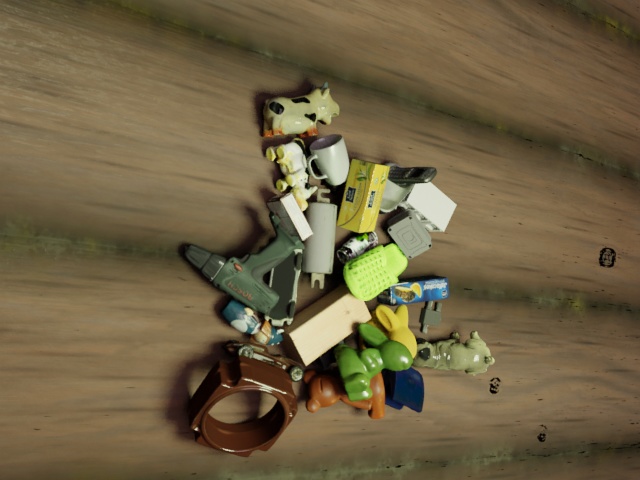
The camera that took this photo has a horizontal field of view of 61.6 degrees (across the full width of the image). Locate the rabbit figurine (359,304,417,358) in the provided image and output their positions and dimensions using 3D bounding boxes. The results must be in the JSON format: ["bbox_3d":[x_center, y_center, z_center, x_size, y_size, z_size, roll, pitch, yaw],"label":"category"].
[{"bbox_3d":[0.184,0.242,1.347,0.122,0.173,0.162,3,93,-25],"label":"rabbit figurine"}]

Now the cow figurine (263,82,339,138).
[{"bbox_3d":[-0.043,-0.308,1.279,0.195,0.086,0.127,-8,100,-28],"label":"cow figurine"}]

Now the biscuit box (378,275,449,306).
[{"bbox_3d":[0.254,0.135,1.447,0.203,0.063,0.059,-4,94,-28],"label":"biscuit box"}]

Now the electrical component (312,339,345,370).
[{"bbox_3d":[0.033,0.263,1.321,0.119,0.075,0.047,-30,104,-29],"label":"electrical component"}]

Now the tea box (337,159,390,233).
[{"bbox_3d":[0.106,-0.107,1.311,0.098,0.068,0.169,-11,117,-62],"label":"tea box"}]

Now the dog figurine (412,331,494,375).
[{"bbox_3d":[0.346,0.314,1.441,0.190,0.172,0.121,1,79,-36],"label":"dog figurine"}]

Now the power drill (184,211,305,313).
[{"bbox_3d":[-0.153,0.033,1.186,0.232,0.086,0.207,44,79,-6],"label":"power drill"}]

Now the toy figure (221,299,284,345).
[{"bbox_3d":[-0.153,0.194,1.219,0.154,0.064,0.058,38,67,-10],"label":"toy figure"}]

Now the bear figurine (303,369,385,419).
[{"bbox_3d":[0.059,0.377,1.324,0.196,0.120,0.131,-10,140,-4],"label":"bear figurine"}]

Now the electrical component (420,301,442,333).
[{"bbox_3d":[0.311,0.217,1.501,0.063,0.021,0.094,17,81,-28],"label":"electrical component"}]

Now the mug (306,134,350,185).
[{"bbox_3d":[0.022,-0.179,1.272,0.109,0.081,0.107,-40,123,-27],"label":"mug"}]

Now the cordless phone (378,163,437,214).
[{"bbox_3d":[0.202,-0.129,1.352,0.146,0.184,0.088,-48,115,-21],"label":"cordless phone"}]

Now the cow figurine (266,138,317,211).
[{"bbox_3d":[-0.055,-0.154,1.279,0.098,0.068,0.167,-28,105,-41],"label":"cow figurine"}]

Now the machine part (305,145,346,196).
[{"bbox_3d":[0.019,-0.185,1.336,0.084,0.039,0.138,-46,112,-12],"label":"machine part"}]

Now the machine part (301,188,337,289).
[{"bbox_3d":[-0.003,-0.004,1.300,0.079,0.079,0.243,4,88,-29],"label":"machine part"}]

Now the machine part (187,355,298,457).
[{"bbox_3d":[-0.165,0.362,1.157,0.201,0.087,0.201,28,105,-25],"label":"machine part"}]

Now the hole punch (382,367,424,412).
[{"bbox_3d":[0.218,0.385,1.415,0.142,0.092,0.116,29,73,-22],"label":"hole punch"}]

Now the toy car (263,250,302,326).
[{"bbox_3d":[-0.086,0.101,1.260,0.073,0.056,0.201,8,86,-5],"label":"toy car"}]

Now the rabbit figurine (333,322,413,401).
[{"bbox_3d":[0.126,0.279,1.250,0.170,0.159,0.121,-17,137,0],"label":"rabbit figurine"}]

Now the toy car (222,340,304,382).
[{"bbox_3d":[-0.126,0.271,1.225,0.202,0.089,0.053,29,77,-24],"label":"toy car"}]
